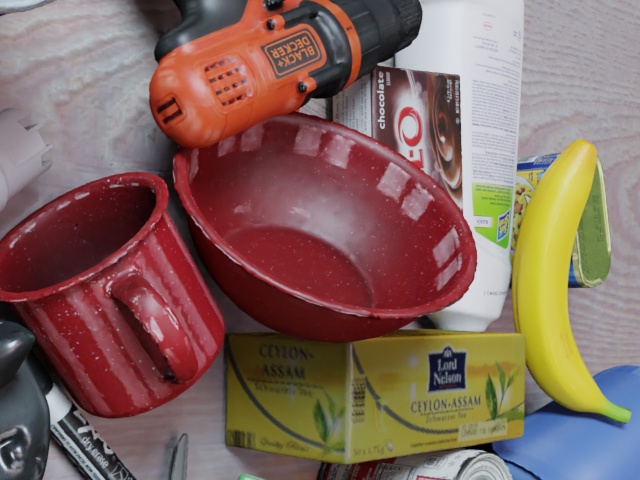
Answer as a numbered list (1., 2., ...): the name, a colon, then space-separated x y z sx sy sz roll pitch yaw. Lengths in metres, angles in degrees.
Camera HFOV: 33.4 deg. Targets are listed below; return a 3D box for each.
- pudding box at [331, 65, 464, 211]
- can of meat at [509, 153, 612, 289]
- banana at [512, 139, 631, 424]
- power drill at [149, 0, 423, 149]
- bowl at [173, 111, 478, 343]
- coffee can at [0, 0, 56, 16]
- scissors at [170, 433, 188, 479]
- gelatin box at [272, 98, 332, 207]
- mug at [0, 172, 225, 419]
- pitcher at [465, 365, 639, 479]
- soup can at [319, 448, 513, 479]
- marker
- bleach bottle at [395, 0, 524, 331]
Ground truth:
1. pudding box: 0.048 -0.046 0.646 0.089 0.039 0.113 -5 92 -50
2. can of meat: 0.160 -0.014 0.777 0.057 0.084 0.102 -15 99 -47
3. banana: 0.163 0.033 0.724 0.069 0.037 0.198 -11 99 -9
4. power drill: -0.040 -0.156 0.548 0.184 0.057 0.187 -32 95 -40
5. bowl: -0.004 0.001 0.545 0.161 0.162 0.055 -21 144 -46
6. coffee can: -0.160 -0.123 0.392 0.102 0.141 0.103 3 86 -47
7. scissors: -0.097 0.206 0.539 0.096 0.016 0.202 -5 91 -47
8. gelatin box: -0.005 -0.048 0.639 0.073 0.030 0.089 26 70 -46
9. mug: -0.089 0.030 0.486 0.093 0.117 0.081 -38 122 -21
10. pitcher: 0.190 0.186 0.771 0.242 0.145 0.149 -19 133 -49
11. soup can: 0.057 0.156 0.644 0.068 0.102 0.068 3 85 -47
12. marker: -0.117 0.096 0.519 0.020 0.020 0.121 -52 124 -35
13. bleach bottle: 0.092 -0.043 0.722 0.102 0.068 0.251 2 89 -48
